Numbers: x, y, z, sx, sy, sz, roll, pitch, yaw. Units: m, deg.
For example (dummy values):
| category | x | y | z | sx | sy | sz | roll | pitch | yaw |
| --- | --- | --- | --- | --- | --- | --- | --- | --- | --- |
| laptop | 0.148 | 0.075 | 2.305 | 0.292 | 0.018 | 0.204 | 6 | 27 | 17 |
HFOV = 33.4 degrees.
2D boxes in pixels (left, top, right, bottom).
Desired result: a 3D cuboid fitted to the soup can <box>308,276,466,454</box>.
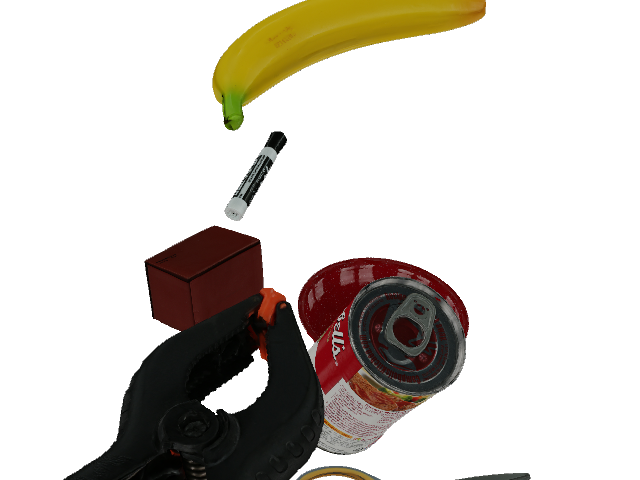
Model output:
| category | x | y | z | sx | sy | sz | roll | pitch | yaw |
| --- | --- | --- | --- | --- | --- | --- | --- | --- | --- |
| soup can | 0.028 | 0.073 | 0.598 | 0.068 | 0.068 | 0.102 | 0 | -28 | -24 |

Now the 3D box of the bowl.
| category | x | y | z | sx | sy | sz | roll | pitch | yaw |
| --- | --- | --- | --- | --- | --- | --- | --- | --- | --- |
| bowl | 0.057 | 0.086 | 1.014 | 0.162 | 0.055 | 0.162 | 4 | 37 | -3 |

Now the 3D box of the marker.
| category | x | y | z | sx | sy | sz | roll | pitch | yaw |
| --- | --- | --- | --- | --- | --- | --- | --- | --- | --- |
| marker | -0.064 | -0.068 | 1.085 | 0.020 | 0.121 | 0.020 | 17 | -38 | 13 |

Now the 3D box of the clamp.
| category | x | y | z | sx | sy | sz | roll | pitch | yaw |
| --- | --- | --- | --- | --- | --- | --- | --- | --- | --- |
| clamp | -0.039 | 0.087 | 0.395 | 0.120 | 0.039 | 0.171 | 24 | 49 | 17 |

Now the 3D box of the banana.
| category | x | y | z | sx | sy | sz | roll | pitch | yaw |
| --- | --- | --- | --- | --- | --- | --- | --- | --- | --- |
| banana | 0.008 | -0.120 | 0.643 | 0.197 | 0.070 | 0.037 | -29 | -29 | -24 |

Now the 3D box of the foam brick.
| category | x | y | z | sx | sy | sz | roll | pitch | yaw |
| --- | --- | --- | --- | --- | --- | --- | --- | --- | --- |
| foam brick | -0.089 | 0.030 | 0.829 | 0.053 | 0.051 | 0.078 | 19 | 35 | 38 |

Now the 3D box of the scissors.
| category | x | y | z | sx | sy | sz | roll | pitch | yaw |
| --- | --- | --- | --- | --- | --- | --- | --- | --- | --- |
| scissors | 0.077 | 0.221 | 0.856 | 0.201 | 0.016 | 0.096 | 5 | 44 | -5 |
